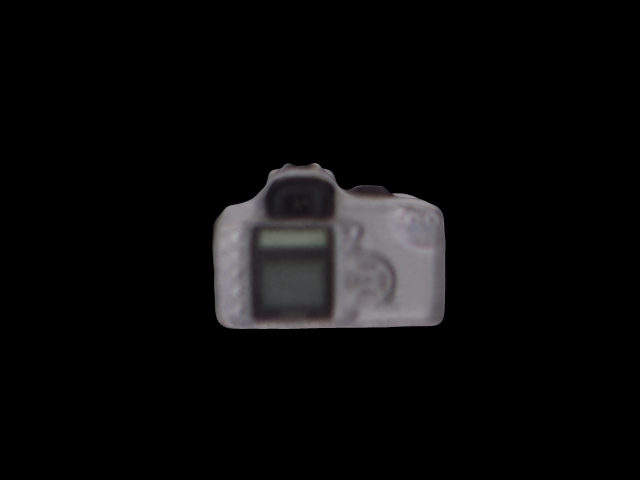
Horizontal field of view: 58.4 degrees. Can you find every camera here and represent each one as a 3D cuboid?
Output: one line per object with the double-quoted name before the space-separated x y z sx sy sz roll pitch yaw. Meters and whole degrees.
"camera" 0.004 0.001 0.400 0.143 0.101 0.137 0 2 -3
